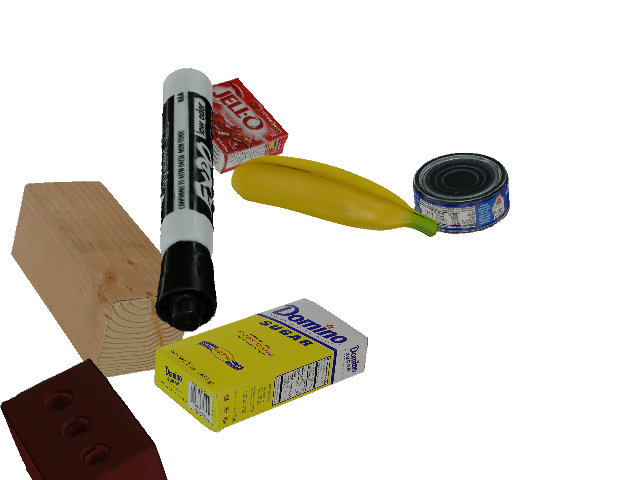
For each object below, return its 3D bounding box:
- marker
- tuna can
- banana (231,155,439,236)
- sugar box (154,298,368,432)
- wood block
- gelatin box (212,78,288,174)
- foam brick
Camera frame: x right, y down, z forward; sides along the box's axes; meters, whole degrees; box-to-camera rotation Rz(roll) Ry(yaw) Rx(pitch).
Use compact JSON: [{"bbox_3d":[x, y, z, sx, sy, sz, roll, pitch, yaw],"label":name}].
[{"bbox_3d":[-0.045,-0.017,0.364,0.020,0.020,0.121,0,44,-7],"label":"marker"},{"bbox_3d":[0.126,-0.044,0.954,0.086,0.034,0.086,-6,34,4],"label":"tuna can"},{"bbox_3d":[-0.010,-0.034,0.780,0.198,0.037,0.069,17,-18,41],"label":"banana"},{"bbox_3d":[-0.051,0.108,0.966,0.175,0.048,0.093,-20,36,-38],"label":"sugar box"},{"bbox_3d":[-0.220,0.032,1.059,0.090,0.091,0.206,-4,36,-40],"label":"wood block"},{"bbox_3d":[-0.086,-0.110,1.009,0.073,0.089,0.030,-22,-31,-33],"label":"gelatin box"},{"bbox_3d":[-0.116,0.109,0.530,0.052,0.051,0.078,-27,42,-24],"label":"foam brick"}]
